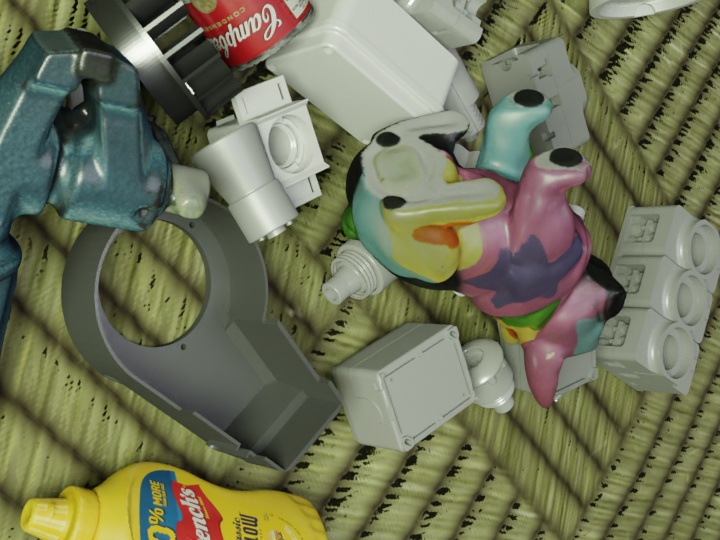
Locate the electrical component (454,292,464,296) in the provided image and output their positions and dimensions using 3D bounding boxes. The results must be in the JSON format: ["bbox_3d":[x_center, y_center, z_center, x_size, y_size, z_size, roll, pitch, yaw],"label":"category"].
[{"bbox_3d":[0.097,0.002,0.835,0.062,0.043,0.043,-25,106,-36],"label":"electrical component"}]

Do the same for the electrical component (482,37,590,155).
[{"bbox_3d":[0.145,-0.137,0.870,0.056,0.050,0.089,-31,110,-36],"label":"electrical component"}]

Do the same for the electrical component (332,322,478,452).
[{"bbox_3d":[0.034,0.078,0.770,0.096,0.061,0.061,-29,108,-37],"label":"electrical component"}]

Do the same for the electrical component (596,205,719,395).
[{"bbox_3d":[0.273,0.027,0.972,0.089,0.062,0.150,32,70,-36],"label":"electrical component"}]

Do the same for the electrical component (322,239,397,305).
[{"bbox_3d":[0.000,0.000,0.751,0.062,0.043,0.043,-40,115,-32],"label":"electrical component"}]

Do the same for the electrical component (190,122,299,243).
[{"bbox_3d":[-0.066,-0.049,0.641,0.044,0.044,0.065,-35,97,-35],"label":"electrical component"}]

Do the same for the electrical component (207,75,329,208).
[{"bbox_3d":[-0.061,-0.077,0.685,0.042,0.064,0.081,-30,109,-40],"label":"electrical component"}]

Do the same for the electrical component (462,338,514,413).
[{"bbox_3d":[0.100,0.087,0.837,0.048,0.048,0.062,-57,130,-25],"label":"electrical component"}]

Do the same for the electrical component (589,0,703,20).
[{"bbox_3d":[0.247,-0.259,0.923,0.108,0.108,0.060,-7,89,-40],"label":"electrical component"}]

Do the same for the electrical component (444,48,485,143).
[{"bbox_3d":[0.066,-0.131,0.806,0.043,0.043,0.081,-48,119,-29],"label":"electrical component"}]

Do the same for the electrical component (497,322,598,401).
[{"bbox_3d":[0.150,0.059,0.873,0.062,0.061,0.096,-17,109,-39],"label":"electrical component"}]

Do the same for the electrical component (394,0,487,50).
[{"bbox_3d":[0.039,-0.187,0.752,0.056,0.089,0.050,26,74,-38],"label":"electrical component"}]

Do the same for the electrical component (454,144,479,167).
[{"bbox_3d":[0.081,-0.051,0.811,0.078,0.058,0.057,32,67,-36],"label":"electrical component"}]

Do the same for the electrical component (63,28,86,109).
[{"bbox_3d":[-0.173,-0.106,0.602,0.062,0.043,0.043,-36,113,-32],"label":"electrical component"}]

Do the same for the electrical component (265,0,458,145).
[{"bbox_3d":[0.001,-0.139,0.729,0.113,0.078,0.057,34,66,-35],"label":"electrical component"}]

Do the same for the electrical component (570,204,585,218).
[{"bbox_3d":[0.170,-0.025,0.896,0.043,0.043,0.062,40,65,-33],"label":"electrical component"}]
